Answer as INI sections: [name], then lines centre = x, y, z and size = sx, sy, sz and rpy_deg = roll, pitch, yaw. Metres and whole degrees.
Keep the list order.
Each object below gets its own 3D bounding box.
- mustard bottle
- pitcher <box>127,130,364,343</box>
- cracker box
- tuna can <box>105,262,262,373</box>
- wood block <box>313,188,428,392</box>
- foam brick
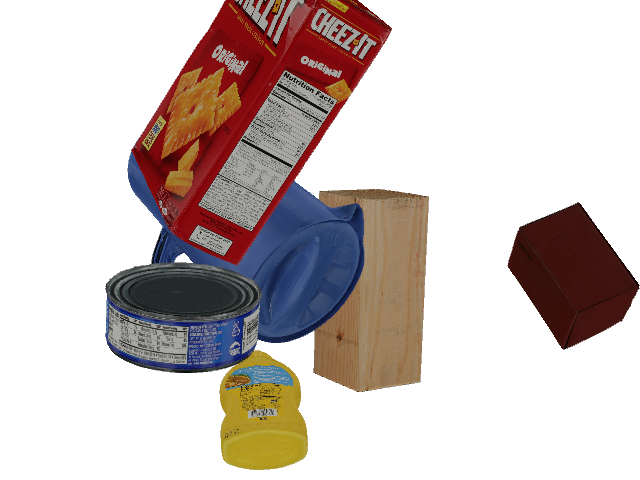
[mustard bottle]
centre = -0.070, 0.187, 1.252
size = 0.096, 0.058, 0.191
rpy_deg = -5, 28, -4
[pitcher]
centre = -0.088, -0.016, 1.008
size = 0.148, 0.145, 0.243
rpy_deg = -12, 40, -38
[cracker box]
centre = -0.056, -0.113, 0.831
size = 0.072, 0.214, 0.164
rpy_deg = 25, 16, -30
[tuna can]
centre = -0.076, 0.042, 0.593
size = 0.086, 0.034, 0.086
rpy_deg = 4, 17, -2
[wood block]
centre = 0.054, 0.050, 1.173
size = 0.090, 0.206, 0.091
rpy_deg = -4, 11, -35
[foam brick]
centre = 0.174, 0.024, 0.741
size = 0.051, 0.078, 0.053
rpy_deg = -21, -30, -14
